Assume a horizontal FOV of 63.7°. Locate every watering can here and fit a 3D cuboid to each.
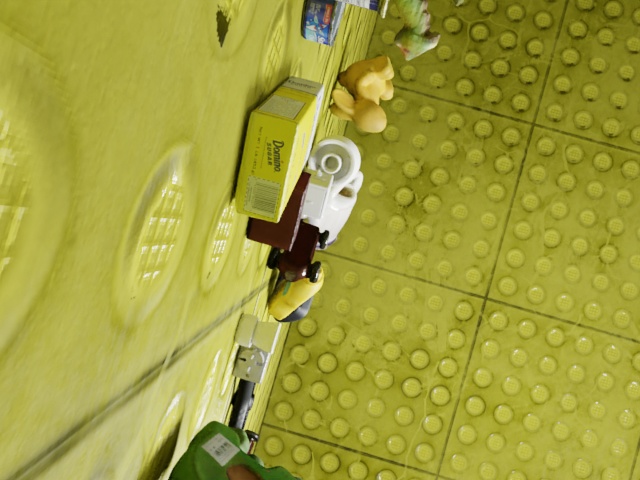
[{"bbox_3d":[0.004,-0.066,1.306,0.353,0.104,0.219,-38,159,-52],"label":"watering can"}]

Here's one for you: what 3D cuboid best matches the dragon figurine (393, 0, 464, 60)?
[{"bbox_3d":[0.183,-0.496,0.834,0.125,0.243,0.401,-63,172,-57],"label":"dragon figurine"}]
